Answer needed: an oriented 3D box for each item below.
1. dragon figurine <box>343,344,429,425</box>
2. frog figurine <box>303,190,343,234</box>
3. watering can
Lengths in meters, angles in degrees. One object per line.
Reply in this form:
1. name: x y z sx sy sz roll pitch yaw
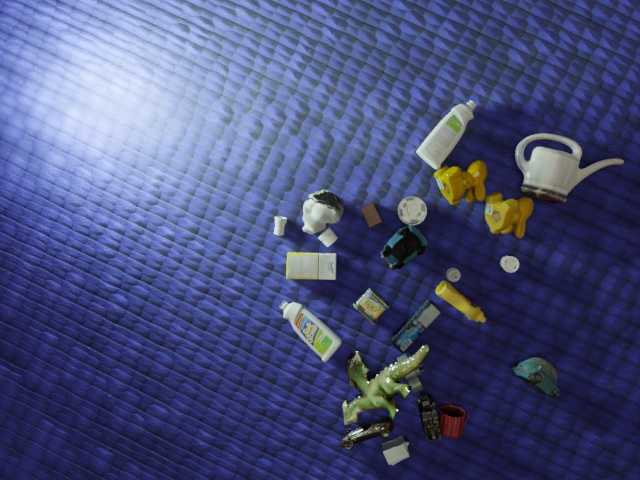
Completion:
1. dragon figurine: 0.197 0.482 1.790 0.244 0.122 0.407 28 102 20
2. frog figurine: 0.006 -0.091 1.810 0.137 0.126 0.156 14 131 -5
3. watering can: 0.818 -0.227 1.724 0.348 0.104 0.223 17 95 4
